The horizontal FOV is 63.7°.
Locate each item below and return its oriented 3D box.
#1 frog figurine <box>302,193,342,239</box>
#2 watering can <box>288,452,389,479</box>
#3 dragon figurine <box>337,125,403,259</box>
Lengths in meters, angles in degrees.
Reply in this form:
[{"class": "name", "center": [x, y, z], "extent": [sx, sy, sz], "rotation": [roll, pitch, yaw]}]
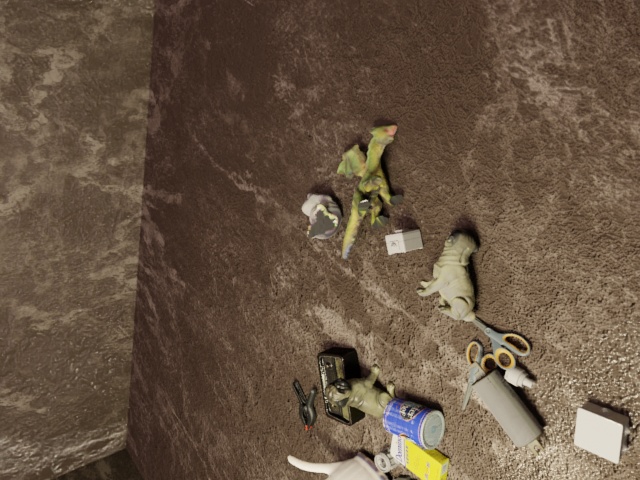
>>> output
[{"class": "frog figurine", "center": [0.005, -0.083, 1.645], "extent": [0.162, 0.123, 0.135], "rotation": [-103, 12, -66]}, {"class": "watering can", "center": [0.073, 0.748, 1.606], "extent": [0.352, 0.227, 0.101], "rotation": [37, 141, 38]}, {"class": "dragon figurine", "center": [0.117, -0.160, 1.509], "extent": [0.402, 0.122, 0.248], "rotation": [-57, 39, 35]}]
